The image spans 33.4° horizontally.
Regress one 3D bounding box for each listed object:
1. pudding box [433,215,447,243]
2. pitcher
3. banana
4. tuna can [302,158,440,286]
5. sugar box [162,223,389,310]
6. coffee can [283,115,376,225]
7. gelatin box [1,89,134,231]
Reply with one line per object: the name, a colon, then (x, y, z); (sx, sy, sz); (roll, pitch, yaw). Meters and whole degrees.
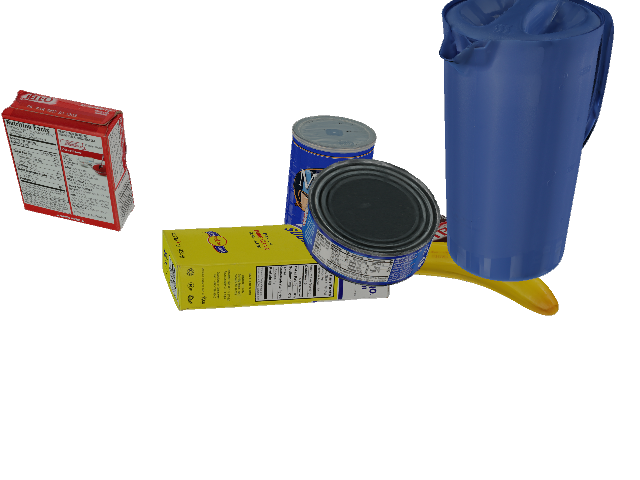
pudding box: (0.165, 0.005, 1.605); (0.113, 0.039, 0.090); (-19, 28, -22)
pitcher: (0.179, -0.093, 0.945); (0.149, 0.243, 0.145); (3, 31, 8)
banana: (0.155, 0.035, 1.103); (0.198, 0.069, 0.037); (10, -40, 24)
tuna can: (0.032, -0.012, 0.687); (0.086, 0.086, 0.034); (0, -43, -13)
sugar box: (-0.039, 0.018, 0.888); (0.176, 0.048, 0.093); (-6, 21, -14)
coffee can: (0.010, -0.071, 1.322); (0.103, 0.140, 0.103); (5, 28, -3)
gelatin box: (-0.167, -0.053, 0.715); (0.073, 0.089, 0.030); (12, 46, 10)
